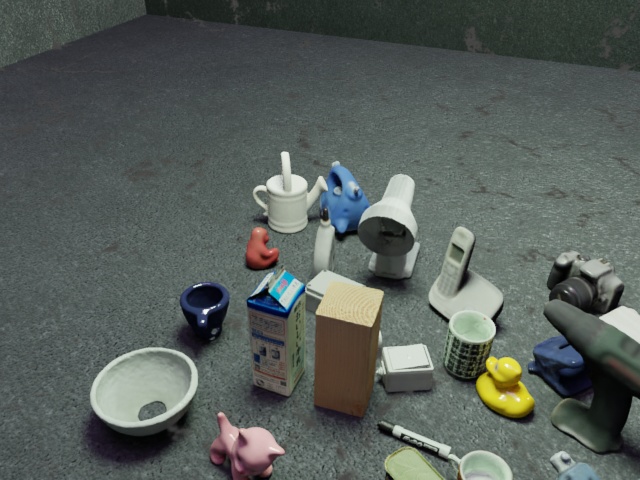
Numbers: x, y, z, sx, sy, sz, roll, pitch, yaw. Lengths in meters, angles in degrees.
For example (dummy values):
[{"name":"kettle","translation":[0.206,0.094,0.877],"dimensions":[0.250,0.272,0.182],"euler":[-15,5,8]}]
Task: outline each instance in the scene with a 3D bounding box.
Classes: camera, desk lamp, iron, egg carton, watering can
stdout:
[{"name":"camera","translation":[0.531,0.089,1.186],"dimensions":[0.137,0.101,0.142],"euler":[-19,39,-27]},{"name":"desk lamp","translation":[0.156,-0.020,1.234],"dimensions":[0.117,0.214,0.203],"euler":[11,35,14]},{"name":"iron","translation":[0.056,-0.125,1.447],"dimensions":[0.119,0.141,0.257],"euler":[-9,35,-14]},{"name":"egg carton","translation":[0.564,0.187,1.071],"dimensions":[0.151,0.069,0.107],"euler":[-19,39,-27]},{"name":"watering can","translation":[-0.072,-0.123,1.394],"dimensions":[0.173,0.194,0.100],"euler":[-14,37,-21]}]

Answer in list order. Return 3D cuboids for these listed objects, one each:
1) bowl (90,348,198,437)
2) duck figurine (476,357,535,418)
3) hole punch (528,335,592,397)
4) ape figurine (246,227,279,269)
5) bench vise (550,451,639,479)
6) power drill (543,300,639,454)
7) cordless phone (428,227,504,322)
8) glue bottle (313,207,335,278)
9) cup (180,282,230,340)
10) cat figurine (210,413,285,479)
[{"name":"bowl","translation":[-0.280,0.258,0.933],"dimensions":[0.167,0.075,0.167],"euler":[1,34,0]},{"name":"duck figurine","translation":[0.318,0.241,0.968],"dimensions":[0.078,0.086,0.104],"euler":[-22,41,-30]},{"name":"hole punch","translation":[0.441,0.207,1.019],"dimensions":[0.109,0.091,0.100],"euler":[-17,38,-24]},{"name":"ape figurine","translation":[-0.133,0.013,1.282],"dimensions":[0.076,0.092,0.077],"euler":[-23,41,-31]},{"name":"bench vise","translation":[0.379,0.338,0.709],"dimensions":[0.206,0.220,0.122],"euler":[25,41,31]},{"name":"power drill","translation":[0.435,0.222,0.892],"dimensions":[0.228,0.208,0.076],"euler":[29,43,34]},{"name":"cordless phone","translation":[0.293,0.077,1.120],"dimensions":[0.094,0.185,0.147],"euler":[-23,41,-31]},{"name":"glue bottle","translation":[0.011,0.004,1.228],"dimensions":[0.037,0.173,0.078],"euler":[10,35,12]},{"name":"cup","translation":[-0.214,0.149,1.078],"dimensions":[0.092,0.095,0.117],"euler":[-3,34,-6]},{"name":"cat figurine","translation":[-0.110,0.302,0.837],"dimensions":[0.067,0.118,0.127],"euler":[-28,44,-36]}]
